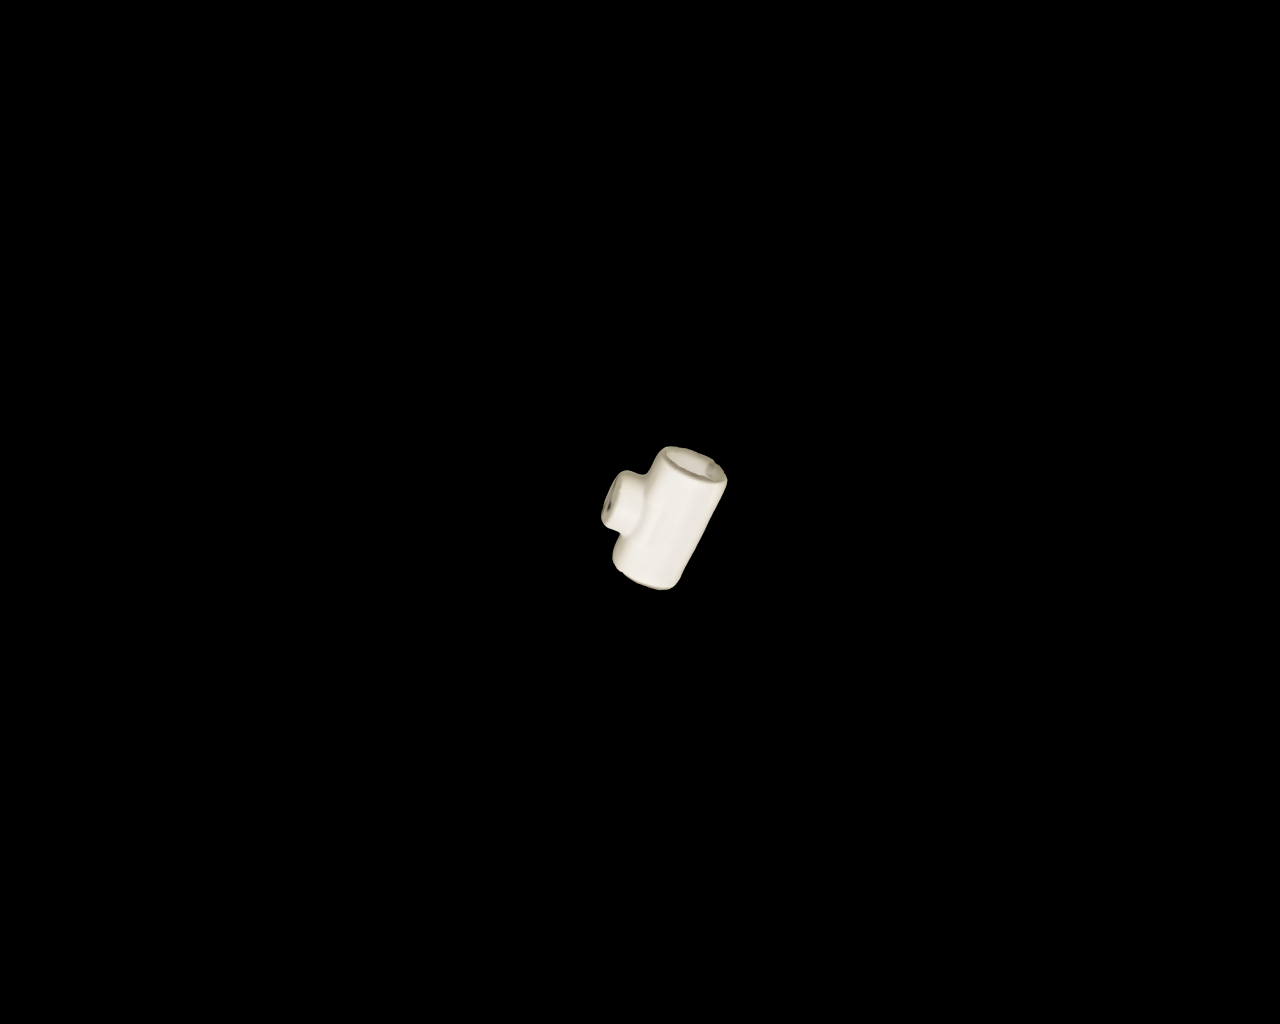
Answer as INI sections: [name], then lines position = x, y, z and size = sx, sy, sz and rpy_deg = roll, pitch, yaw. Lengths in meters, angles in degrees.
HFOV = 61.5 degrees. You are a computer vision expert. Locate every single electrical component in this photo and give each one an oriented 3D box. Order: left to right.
[electrical component]
position = 0.001, -0.003, 0.650
size = 0.079, 0.077, 0.043
rpy_deg = 20, 24, -9
